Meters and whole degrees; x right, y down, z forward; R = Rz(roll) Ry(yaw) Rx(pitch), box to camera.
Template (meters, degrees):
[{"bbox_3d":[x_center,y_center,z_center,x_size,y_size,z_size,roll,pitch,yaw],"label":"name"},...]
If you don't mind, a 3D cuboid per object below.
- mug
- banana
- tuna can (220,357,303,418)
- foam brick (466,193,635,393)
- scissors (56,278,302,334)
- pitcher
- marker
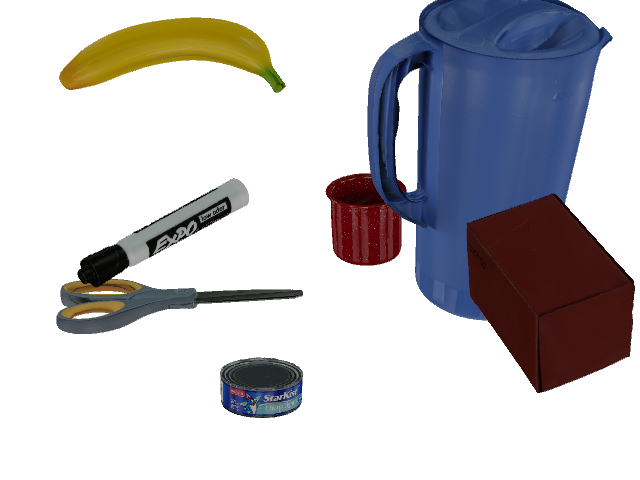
[{"bbox_3d":[0.061,-0.028,1.256,0.093,0.081,0.117,17,33,33],"label":"mug"},{"bbox_3d":[-0.131,-0.167,0.947,0.197,0.069,0.037,-1,-33,-4],"label":"banana"},{"bbox_3d":[-0.061,0.151,1.100,0.086,0.034,0.086,2,14,-1],"label":"tuna can"},{"bbox_3d":[0.111,0.024,0.522,0.051,0.053,0.078,-18,41,-9],"label":"foam brick"},{"bbox_3d":[-0.123,0.054,0.859,0.202,0.016,0.096,3,22,15],"label":"scissors"},{"bbox_3d":[0.125,-0.060,0.826,0.149,0.243,0.144,15,35,20],"label":"pitcher"},{"bbox_3d":[-0.093,-0.005,0.641,0.120,0.020,0.020,-31,19,-34],"label":"marker"}]
